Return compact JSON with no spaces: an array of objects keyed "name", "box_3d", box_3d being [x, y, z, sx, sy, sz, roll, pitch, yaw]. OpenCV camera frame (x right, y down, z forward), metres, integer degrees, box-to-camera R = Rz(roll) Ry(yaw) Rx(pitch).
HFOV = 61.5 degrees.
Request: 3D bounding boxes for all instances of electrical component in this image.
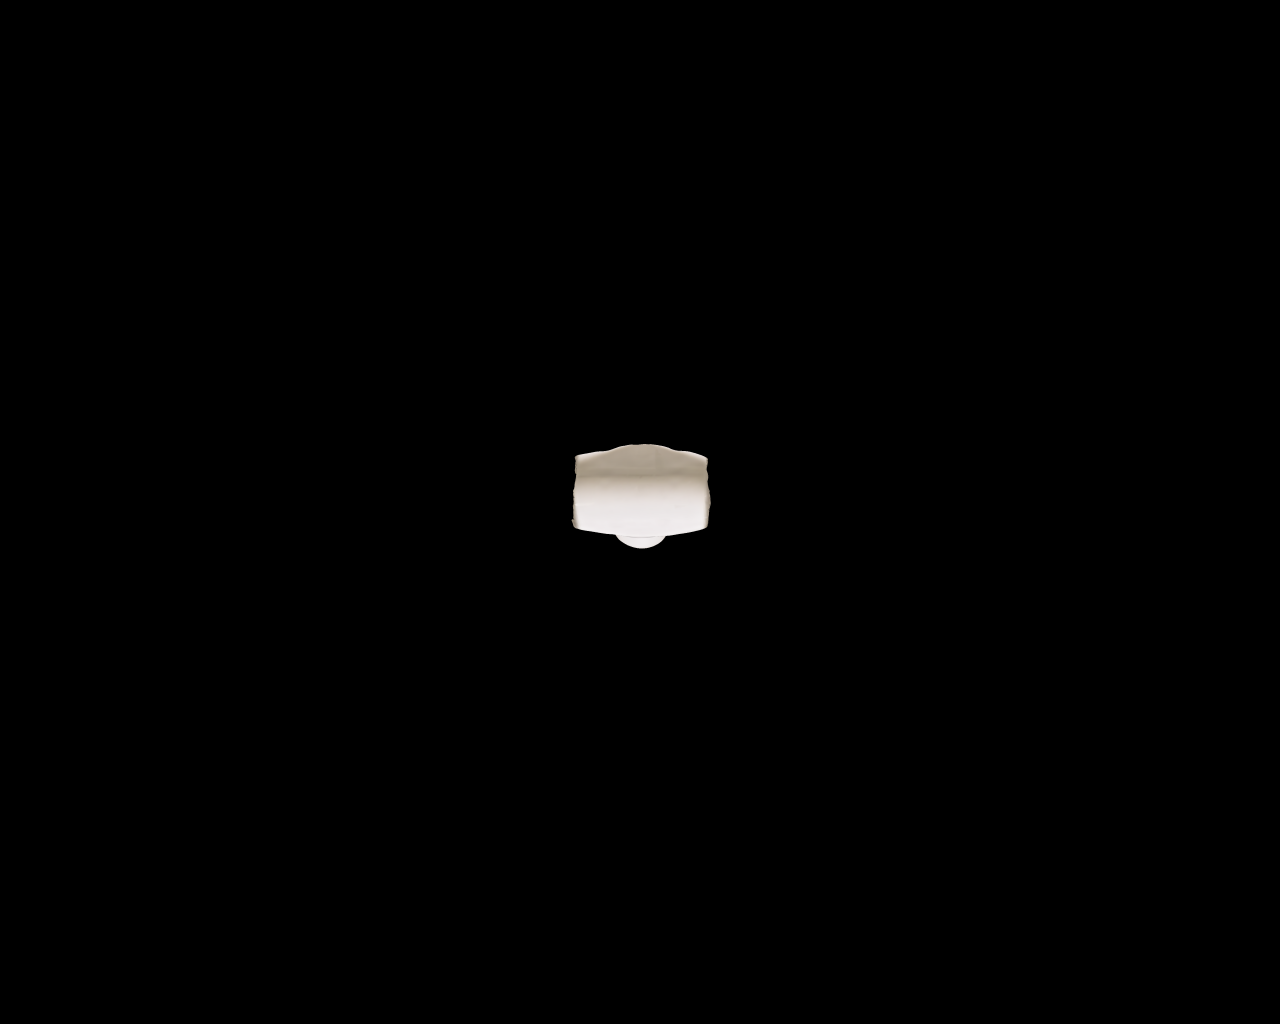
[{"name":"electrical component","box_3d":[0.001,-0.003,0.650,0.077,0.044,0.079,0,-32,0]}]
